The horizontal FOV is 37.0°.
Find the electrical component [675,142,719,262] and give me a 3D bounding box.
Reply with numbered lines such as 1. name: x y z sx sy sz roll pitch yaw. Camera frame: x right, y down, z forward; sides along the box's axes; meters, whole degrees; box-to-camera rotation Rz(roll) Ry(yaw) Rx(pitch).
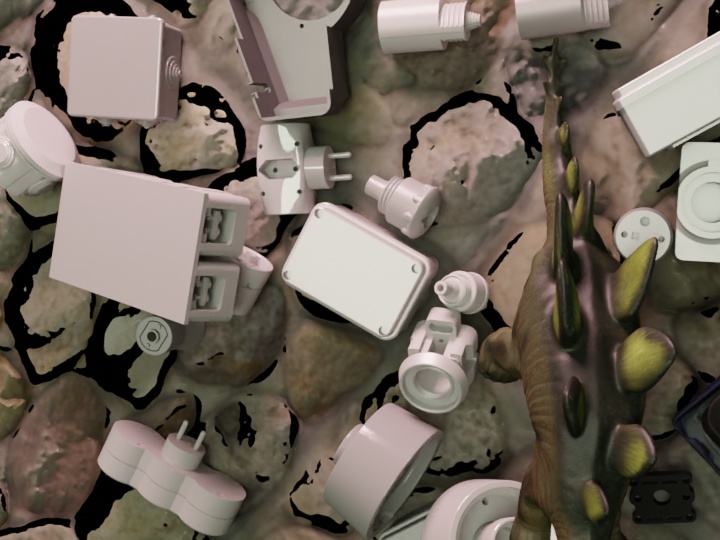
1. electrical component: 0.271 -0.052 0.829 0.050 0.056 0.089 4 94 15

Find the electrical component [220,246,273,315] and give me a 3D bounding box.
1. electrical component: -0.110 0.008 0.941 0.055 0.055 0.047 29 104 12

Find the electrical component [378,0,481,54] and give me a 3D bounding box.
1. electrical component: 0.059 -0.202 0.886 0.081 0.043 0.043 -1 93 16

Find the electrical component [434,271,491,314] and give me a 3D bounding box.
1. electrical component: 0.081 0.017 0.881 0.035 0.061 0.035 -5 82 33

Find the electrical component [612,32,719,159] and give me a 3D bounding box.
1. electrical component: 0.249 -0.131 0.804 0.109 0.109 0.056 -29 88 15

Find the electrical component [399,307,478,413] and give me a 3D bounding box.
1. electrical component: 0.064 0.079 0.878 0.058 0.057 0.078 6 126 17

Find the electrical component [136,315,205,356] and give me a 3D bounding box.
1. electrical component: -0.171 0.054 0.955 0.044 0.065 0.044 1 96 15

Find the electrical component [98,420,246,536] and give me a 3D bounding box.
1. electrical component: -0.163 0.171 0.965 0.138 0.052 0.073 29 101 12

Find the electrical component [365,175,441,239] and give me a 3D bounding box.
1. electrical component: 0.034 -0.058 0.902 0.062 0.048 0.048 30 101 19

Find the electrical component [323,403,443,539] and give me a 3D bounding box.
1. electrical component: 0.013 0.160 0.890 0.060 0.108 0.108 33 101 17

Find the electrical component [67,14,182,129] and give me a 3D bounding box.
1. electrical component: -0.208 -0.178 0.959 0.100 0.048 0.099 5 95 15

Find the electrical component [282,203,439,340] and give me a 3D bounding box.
1. electrical component: 0.000 0.000 0.907 0.113 0.057 0.078 30 101 12

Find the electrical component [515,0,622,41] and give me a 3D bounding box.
1. electrical component: 0.167 -0.210 0.855 0.081 0.043 0.043 -5 92 16

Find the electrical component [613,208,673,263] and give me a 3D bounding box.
1. electrical component: 0.223 -0.027 0.844 0.045 0.055 0.045 1 94 16

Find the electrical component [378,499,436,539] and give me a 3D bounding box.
1. electrical component: 0.074 0.253 0.902 0.078 0.057 0.113 -31 85 15

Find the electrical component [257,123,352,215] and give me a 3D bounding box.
1. electrical component: -0.045 -0.087 0.921 0.079 0.043 0.077 -2 93 16

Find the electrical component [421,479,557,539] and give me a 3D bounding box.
1. electrical component: 0.109 0.216 0.842 0.108 0.060 0.108 5 73 -17

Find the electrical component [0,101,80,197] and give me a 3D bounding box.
1. electrical component: -0.298 -0.108 0.973 0.051 0.080 0.080 -31 85 21

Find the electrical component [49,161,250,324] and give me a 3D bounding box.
1. electrical component: -0.181 -0.026 0.925 0.186 0.060 0.105 15 98 39
